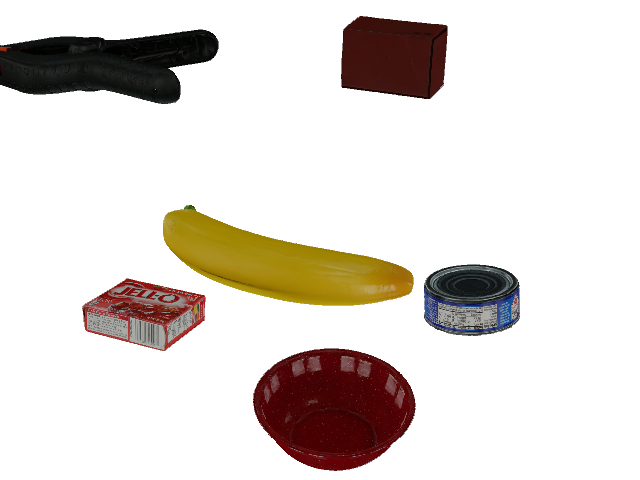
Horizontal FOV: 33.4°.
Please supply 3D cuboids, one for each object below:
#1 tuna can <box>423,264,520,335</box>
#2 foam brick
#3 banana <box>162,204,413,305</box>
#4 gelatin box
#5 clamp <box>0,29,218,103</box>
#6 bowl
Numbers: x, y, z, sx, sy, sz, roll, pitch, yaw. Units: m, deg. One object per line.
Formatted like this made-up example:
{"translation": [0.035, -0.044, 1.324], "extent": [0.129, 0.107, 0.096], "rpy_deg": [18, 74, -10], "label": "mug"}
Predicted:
{"translation": [0.135, 0.052, 0.954], "extent": [0.086, 0.034, 0.086], "rpy_deg": [-4, 20, 1], "label": "tuna can"}
{"translation": [0.061, -0.152, 0.882], "extent": [0.078, 0.051, 0.053], "rpy_deg": [10, 26, 17], "label": "foam brick"}
{"translation": [-0.037, 0.008, 0.695], "extent": [0.198, 0.037, 0.069], "rpy_deg": [19, 36, 32], "label": "banana"}
{"translation": [-0.162, 0.066, 0.985], "extent": [0.089, 0.030, 0.073], "rpy_deg": [11, 22, 22], "label": "gelatin box"}
{"translation": [-0.161, -0.134, 0.798], "extent": [0.172, 0.039, 0.120], "rpy_deg": [8, 22, 16], "label": "clamp"}
{"translation": [0.014, 0.179, 1.073], "extent": [0.162, 0.055, 0.162], "rpy_deg": [0, 33, 0], "label": "bowl"}
